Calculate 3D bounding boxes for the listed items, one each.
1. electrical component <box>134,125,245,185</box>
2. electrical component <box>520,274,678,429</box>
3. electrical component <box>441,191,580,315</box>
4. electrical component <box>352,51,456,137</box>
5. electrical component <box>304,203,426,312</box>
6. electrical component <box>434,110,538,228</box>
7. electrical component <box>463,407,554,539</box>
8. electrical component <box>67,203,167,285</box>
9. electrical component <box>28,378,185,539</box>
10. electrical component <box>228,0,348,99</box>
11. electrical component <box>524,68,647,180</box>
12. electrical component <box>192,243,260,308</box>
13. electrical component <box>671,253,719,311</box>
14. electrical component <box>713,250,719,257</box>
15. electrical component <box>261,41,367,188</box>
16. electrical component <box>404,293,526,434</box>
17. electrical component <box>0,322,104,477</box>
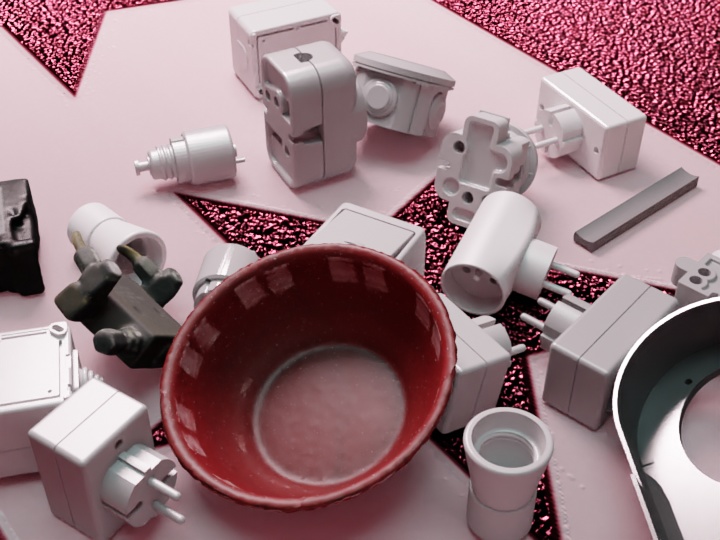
[{"bbox_3d":[-0.126,-0.082,0.788,0.078,0.040,0.040,-12,42,-13],"label":"electrical component"},{"bbox_3d":[0.133,0.039,0.641,0.076,0.047,0.083,29,48,30],"label":"electrical component"},{"bbox_3d":[0.102,-0.005,0.697,0.079,0.043,0.077,23,48,11],"label":"electrical component"},{"bbox_3d":[0.029,-0.135,0.824,0.080,0.051,0.080,14,12,-3],"label":"electrical component"},{"bbox_3d":[0.000,0.000,0.676,0.062,0.061,0.096,20,44,22],"label":"electrical component"},{"bbox_3d":[0.091,-0.074,0.759,0.058,0.078,0.057,21,25,25],"label":"electrical component"},{"bbox_3d":[0.073,0.107,0.546,0.044,0.065,0.044,0,40,0],"label":"electrical component"},{"bbox_3d":[-0.165,-0.018,0.714,0.044,0.044,0.065,-30,44,-31],"label":"electrical component"},{"bbox_3d":[-0.120,0.105,0.548,0.077,0.065,0.047,23,45,25],"label":"electrical component"},{"bbox_3d":[-0.058,-0.194,0.905,0.096,0.061,0.061,-18,44,-20],"label":"electrical component"},{"bbox_3d":[0.158,-0.107,0.814,0.076,0.047,0.083,-18,44,-22],"label":"electrical component"},{"bbox_3d":[-0.085,0.018,0.671,0.040,0.040,0.078,4,40,5],"label":"electrical component"},{"bbox_3d":[0.215,0.029,0.647,0.066,0.055,0.048,30,48,31],"label":"electrical component"},{"bbox_3d":[0.242,0.016,0.679,0.035,0.035,0.061,-20,47,-22],"label":"electrical component"},{"bbox_3d":[-0.033,-0.114,0.784,0.059,0.095,0.053,-18,43,-21],"label":"electrical component"},{"bbox_3d":[0.063,0.049,0.630,0.077,0.047,0.066,-14,41,-33],"label":"electrical component"},{"bbox_3d":[-0.187,0.074,0.587,0.096,0.061,0.061,-8,41,-10],"label":"electrical component"}]
